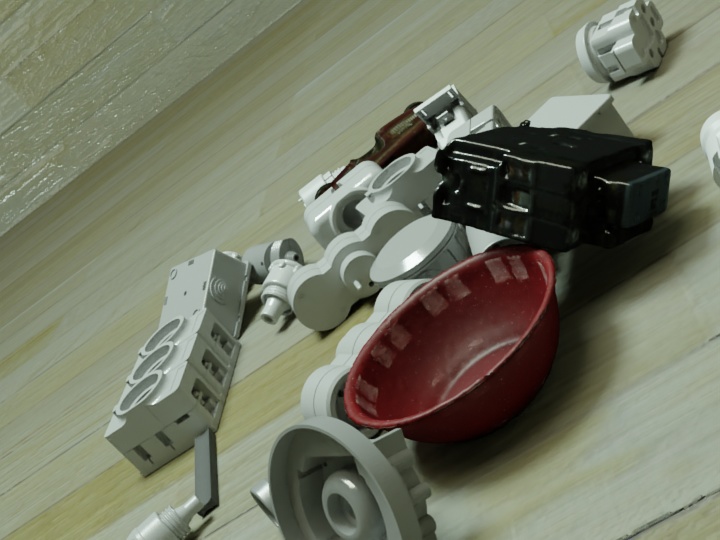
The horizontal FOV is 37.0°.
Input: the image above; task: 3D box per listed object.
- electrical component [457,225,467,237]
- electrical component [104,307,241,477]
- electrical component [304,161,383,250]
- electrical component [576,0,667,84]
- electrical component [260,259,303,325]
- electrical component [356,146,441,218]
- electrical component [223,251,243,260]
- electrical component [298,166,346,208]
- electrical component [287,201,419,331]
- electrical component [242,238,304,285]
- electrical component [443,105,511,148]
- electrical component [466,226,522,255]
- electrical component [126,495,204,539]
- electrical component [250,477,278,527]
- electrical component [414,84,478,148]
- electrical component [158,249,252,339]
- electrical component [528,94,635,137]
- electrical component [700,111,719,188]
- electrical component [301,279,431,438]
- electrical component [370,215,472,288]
[{"bbox_3d":[0.095,-0.044,0.872,0.043,0.043,0.062,-38,20,5],"label":"electrical component"},{"bbox_3d":[-0.175,0.108,1.009,0.089,0.061,0.150,-34,20,18],"label":"electrical component"},{"bbox_3d":[-0.005,-0.059,1.071,0.095,0.053,0.059,-39,19,3],"label":"electrical component"},{"bbox_3d":[0.227,-0.197,0.942,0.057,0.058,0.078,-18,29,41],"label":"electrical component"},{"bbox_3d":[-0.075,0.024,1.037,0.048,0.048,0.062,-18,36,48],"label":"electrical component"},{"bbox_3d":[0.046,-0.069,0.996,0.089,0.055,0.050,-41,19,-2],"label":"electrical component"},{"bbox_3d":[-0.145,0.011,1.192,0.048,0.048,0.062,-37,27,10],"label":"electrical component"},{"bbox_3d":[-0.033,-0.092,1.213,0.078,0.040,0.040,-37,20,8],"label":"electrical component"},{"bbox_3d":[0.000,0.000,0.936,0.138,0.052,0.073,-40,19,1],"label":"electrical component"},{"bbox_3d":[-0.086,-0.009,1.127,0.043,0.043,0.081,-50,22,-27],"label":"electrical component"},{"bbox_3d":[0.107,-0.096,0.945,0.059,0.053,0.095,-32,21,22],"label":"electrical component"},{"bbox_3d":[0.118,-0.028,0.793,0.079,0.043,0.077,-35,20,14],"label":"electrical component"},{"bbox_3d":[-0.144,0.194,0.807,0.061,0.035,0.035,-42,19,-12],"label":"electrical component"},{"bbox_3d":[-0.044,0.147,0.720,0.046,0.040,0.040,-40,18,-17],"label":"electrical component"},{"bbox_3d":[0.093,-0.134,1.026,0.042,0.081,0.063,-34,49,18],"label":"electrical component"},{"bbox_3d":[-0.164,0.033,1.123,0.100,0.048,0.099,-20,53,44],"label":"electrical component"},{"bbox_3d":[0.158,-0.091,0.849,0.100,0.048,0.100,-44,20,-11],"label":"electrical component"},{"bbox_3d":[0.239,-0.075,0.683,0.040,0.040,0.046,-29,28,29],"label":"electrical component"},{"bbox_3d":[0.007,0.064,0.786,0.138,0.052,0.074,-49,21,-24],"label":"electrical component"},{"bbox_3d":[0.052,-0.004,0.851,0.080,0.051,0.080,-35,20,15],"label":"electrical component"}]
